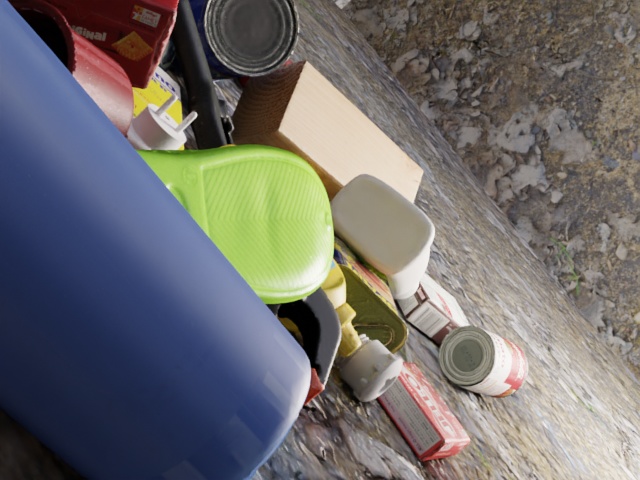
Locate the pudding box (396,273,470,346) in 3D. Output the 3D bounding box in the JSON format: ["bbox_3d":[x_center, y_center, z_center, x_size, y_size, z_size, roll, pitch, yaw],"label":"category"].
[{"bbox_3d":[0.130,0.079,1.240,0.113,0.039,0.090,41,14,-37],"label":"pudding box"}]

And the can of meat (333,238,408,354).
[{"bbox_3d":[0.025,0.052,0.941,0.102,0.057,0.084,45,11,-18],"label":"can of meat"}]

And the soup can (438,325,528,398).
[{"bbox_3d":[0.180,0.135,1.174,0.102,0.068,0.068,26,26,-56],"label":"soup can"}]

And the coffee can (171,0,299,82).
[{"bbox_3d":[-0.097,-0.218,1.109,0.102,0.102,0.140,42,-13,-23],"label":"coffee can"}]

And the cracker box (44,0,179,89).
[{"bbox_3d":[-0.193,-0.199,0.824,0.164,0.072,0.213,19,22,-13],"label":"cracker box"}]

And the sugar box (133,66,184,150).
[{"bbox_3d":[-0.156,-0.114,0.860,0.093,0.048,0.176,42,15,-24],"label":"sugar box"}]

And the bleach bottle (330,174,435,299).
[{"bbox_3d":[0.071,0.016,1.084,0.103,0.068,0.250,42,-6,17],"label":"bleach bottle"}]

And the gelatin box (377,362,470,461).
[{"bbox_3d":[0.084,0.145,0.916,0.089,0.030,0.073,54,14,23],"label":"gelatin box"}]

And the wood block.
[{"bbox_3d":[0.007,-0.089,1.145,0.205,0.090,0.090,38,60,-36],"label":"wood block"}]

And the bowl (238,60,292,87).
[{"bbox_3d":[-0.059,-0.205,1.412,0.162,0.055,0.162,45,13,-14],"label":"bowl"}]

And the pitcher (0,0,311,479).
[{"bbox_3d":[-0.122,0.007,0.470,0.242,0.145,0.149,48,29,-16],"label":"pitcher"}]

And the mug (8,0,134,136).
[{"bbox_3d":[-0.167,-0.079,0.655,0.081,0.093,0.117,30,52,-66],"label":"mug"}]

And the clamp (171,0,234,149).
[{"bbox_3d":[-0.099,-0.107,0.988,0.164,0.036,0.210,71,2,-51],"label":"clamp"}]

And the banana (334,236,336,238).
[{"bbox_3d":[-0.007,-0.001,1.044,0.198,0.037,0.069,54,-4,18],"label":"banana"}]

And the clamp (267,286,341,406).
[{"bbox_3d":[-0.039,0.033,0.763,0.120,0.039,0.171,4,54,-21],"label":"clamp"}]

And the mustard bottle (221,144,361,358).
[{"bbox_3d":[-0.035,0.014,0.843,0.191,0.058,0.096,50,27,6],"label":"mustard bottle"}]
